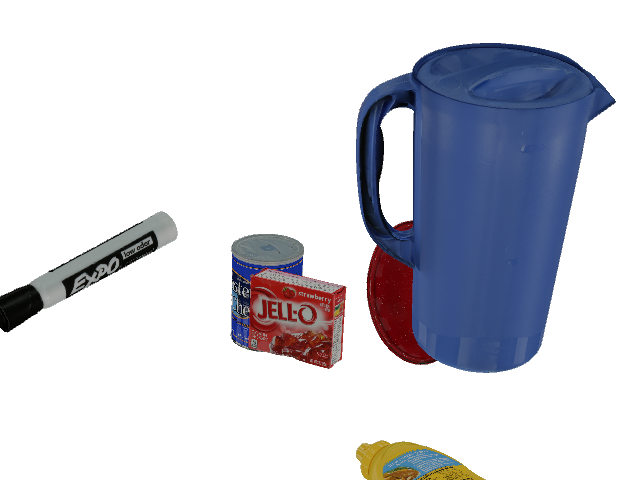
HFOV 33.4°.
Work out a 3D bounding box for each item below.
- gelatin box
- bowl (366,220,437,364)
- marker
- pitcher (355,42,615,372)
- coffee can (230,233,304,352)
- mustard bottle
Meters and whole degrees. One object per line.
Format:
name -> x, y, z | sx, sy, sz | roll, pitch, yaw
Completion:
gelatin box -> -0.023, 0.071, 0.977 | 0.089, 0.073, 0.030 | 12, 20, 25
bowl -> 0.127, 0.055, 1.170 | 0.161, 0.162, 0.055 | 0, -5, -41
marker -> -0.130, 0.017, 0.588 | 0.120, 0.020, 0.020 | -32, 20, -37
pitcher -> 0.120, -0.022, 0.828 | 0.149, 0.243, 0.144 | 24, 37, 35
coffee can -> -0.077, 0.074, 1.523 | 0.103, 0.140, 0.103 | 2, 22, -1
mustard bottle -> 0.100, 0.230, 0.970 | 0.096, 0.058, 0.192 | -14, 24, -36
